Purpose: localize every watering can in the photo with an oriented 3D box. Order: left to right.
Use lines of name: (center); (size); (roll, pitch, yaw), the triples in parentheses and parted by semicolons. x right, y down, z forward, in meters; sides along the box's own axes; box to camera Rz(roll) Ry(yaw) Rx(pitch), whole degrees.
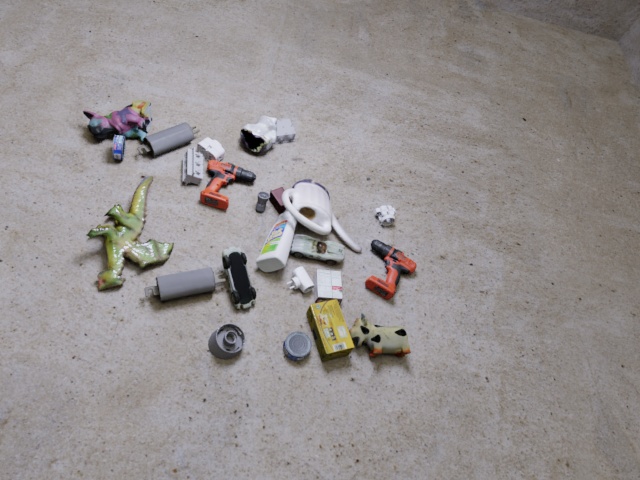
watering can: (0.006, -0.093, 1.841); (0.344, 0.102, 0.230); (30, 34, -25)

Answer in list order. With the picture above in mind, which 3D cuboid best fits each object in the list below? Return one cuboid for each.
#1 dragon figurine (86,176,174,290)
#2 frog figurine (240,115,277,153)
dragon figurine: (-0.584, -0.015, 1.653); (0.242, 0.120, 0.419); (39, 55, -8)
frog figurine: (-0.233, -0.418, 2.011); (0.137, 0.120, 0.163); (11, 40, 10)
